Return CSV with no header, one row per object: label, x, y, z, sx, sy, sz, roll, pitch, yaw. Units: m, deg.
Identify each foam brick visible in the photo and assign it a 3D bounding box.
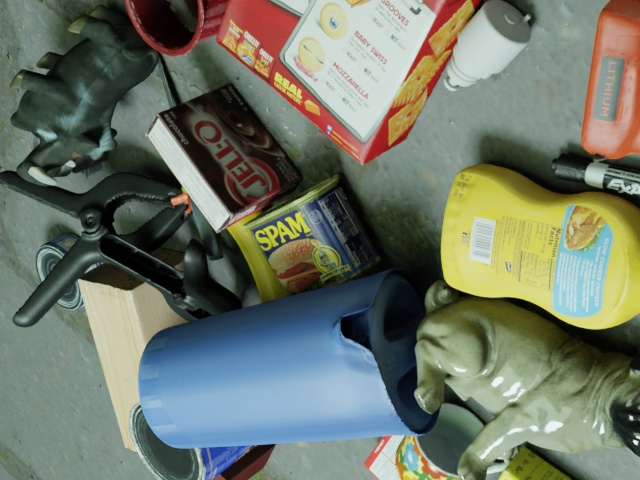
foam brick,-0.096,0.232,1.131,0.053,0.078,0.051,42,137,17

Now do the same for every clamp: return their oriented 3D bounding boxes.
clamp,-0.228,-0.022,1.062,0.210,0.036,0.164,-21,75,7
clamp,-0.136,0.043,1.026,0.120,0.039,0.171,14,152,28

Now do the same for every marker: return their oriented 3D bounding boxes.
marker,0.213,-0.038,0.726,0.121,0.020,0.020,18,125,35

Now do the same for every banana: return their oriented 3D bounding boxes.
banana,-0.060,0.018,0.980,0.037,0.069,0.198,-13,112,51

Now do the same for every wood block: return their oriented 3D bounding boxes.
wood block,-0.172,0.120,1.128,0.090,0.090,0.206,9,120,40

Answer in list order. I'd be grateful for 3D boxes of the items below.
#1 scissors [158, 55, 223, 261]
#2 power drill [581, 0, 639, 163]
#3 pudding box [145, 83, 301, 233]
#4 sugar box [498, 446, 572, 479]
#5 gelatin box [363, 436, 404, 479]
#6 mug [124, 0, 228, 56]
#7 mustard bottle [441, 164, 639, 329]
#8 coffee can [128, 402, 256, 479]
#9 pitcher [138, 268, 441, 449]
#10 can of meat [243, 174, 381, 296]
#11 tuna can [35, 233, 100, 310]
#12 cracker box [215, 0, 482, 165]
scissors,-0.122,-0.069,0.992,0.096,0.016,0.202,-118,12,-71
power drill,0.255,-0.090,0.628,0.188,0.057,0.184,24,127,32
pudding box,-0.084,-0.073,0.932,0.113,0.089,0.039,52,138,8
sugar box,0.218,0.258,0.876,0.176,0.048,0.093,32,132,21
gelatin box,0.091,0.211,0.978,0.089,0.030,0.073,43,134,17
mug,-0.102,-0.217,0.871,0.093,0.081,0.117,18,124,36
mustard bottle,0.180,0.011,0.755,0.192,0.058,0.096,17,110,36
coffee can,-0.103,0.170,1.054,0.103,0.140,0.103,22,127,33
pitcher,-0.022,0.113,0.902,0.243,0.144,0.149,-12,111,27
can of meat,-0.006,0.001,0.929,0.102,0.057,0.084,-23,99,48
tuna can,-0.290,0.037,1.232,0.086,0.033,0.086,22,127,33
cracker box,0.028,-0.188,0.775,0.164,0.072,0.214,42,134,16
